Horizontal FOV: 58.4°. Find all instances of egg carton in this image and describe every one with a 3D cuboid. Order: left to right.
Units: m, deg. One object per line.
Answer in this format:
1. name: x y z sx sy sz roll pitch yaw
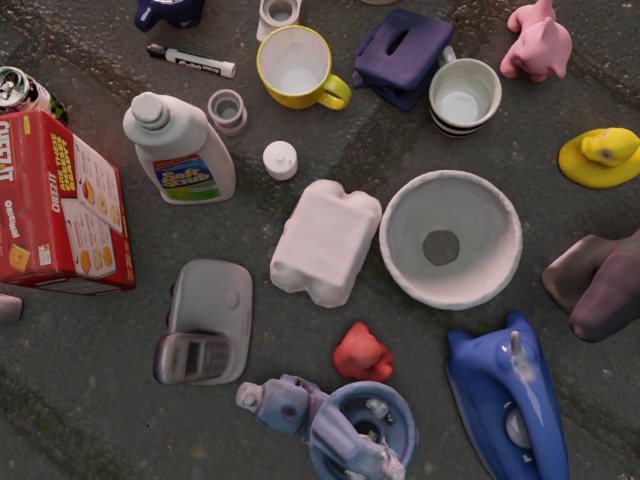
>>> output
1. egg carton: 0.006 0.003 0.703 0.107 0.069 0.150 22 82 4

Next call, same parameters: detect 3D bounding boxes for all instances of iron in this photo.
1. iron: 0.232 0.212 0.633 0.118 0.141 0.258 -18 82 -2

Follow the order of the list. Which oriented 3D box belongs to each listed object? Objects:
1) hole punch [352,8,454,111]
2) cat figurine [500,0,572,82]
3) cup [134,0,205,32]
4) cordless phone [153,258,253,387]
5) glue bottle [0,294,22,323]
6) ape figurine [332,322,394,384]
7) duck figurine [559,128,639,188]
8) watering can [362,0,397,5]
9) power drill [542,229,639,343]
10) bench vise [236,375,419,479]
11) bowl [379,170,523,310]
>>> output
1. hole punch: 0.101 -0.236 0.727 0.101 0.091 0.109 34 83 5
2. cat figurine: 0.277 -0.254 0.715 0.067 0.118 0.128 9 81 2
3. cup: -0.192 -0.304 0.738 0.091 0.095 0.118 27 83 5
4. cordless phone: -0.132 0.090 0.632 0.094 0.185 0.148 1 81 1
5. glue bottle: -0.414 0.073 0.643 0.078 0.173 0.037 3 81 1
6. ape figurine: 0.052 0.134 0.671 0.076 0.092 0.078 -9 81 -1
7. duck figurine: 0.362 -0.109 0.709 0.104 0.086 0.077 2 81 1
8. watering can: 0.074 -0.380 0.698 0.173 0.194 0.101 -43 83 -5
9. power drill: 0.329 0.033 0.625 0.230 0.208 0.075 -39 83 -5
10. bench vise: 0.010 0.209 0.595 0.207 0.220 0.121 1 81 1
11. bowl: 0.153 0.003 0.699 0.167 0.075 0.167 0 81 1
